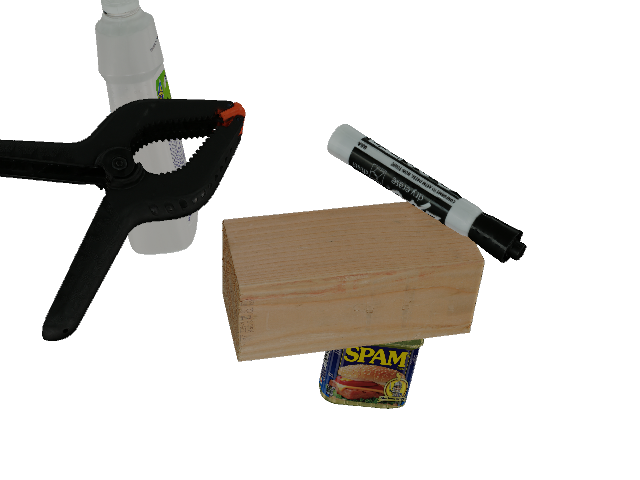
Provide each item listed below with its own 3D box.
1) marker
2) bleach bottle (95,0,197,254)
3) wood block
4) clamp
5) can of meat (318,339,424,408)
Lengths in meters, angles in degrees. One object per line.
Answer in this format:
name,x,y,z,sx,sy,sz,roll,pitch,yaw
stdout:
marker,0.056,-0.025,0.563,0.121,0.020,0.020,34,14,22
bleach bottle,-0.160,-0.113,0.963,0.068,0.251,0.102,-6,37,-1
wood block,0.023,0.032,0.921,0.206,0.090,0.091,-6,41,-12
clamp,-0.136,-0.033,0.721,0.209,0.165,0.036,-23,-22,-21
can of meat,0.053,0.133,1.162,0.102,0.084,0.057,7,23,-10
